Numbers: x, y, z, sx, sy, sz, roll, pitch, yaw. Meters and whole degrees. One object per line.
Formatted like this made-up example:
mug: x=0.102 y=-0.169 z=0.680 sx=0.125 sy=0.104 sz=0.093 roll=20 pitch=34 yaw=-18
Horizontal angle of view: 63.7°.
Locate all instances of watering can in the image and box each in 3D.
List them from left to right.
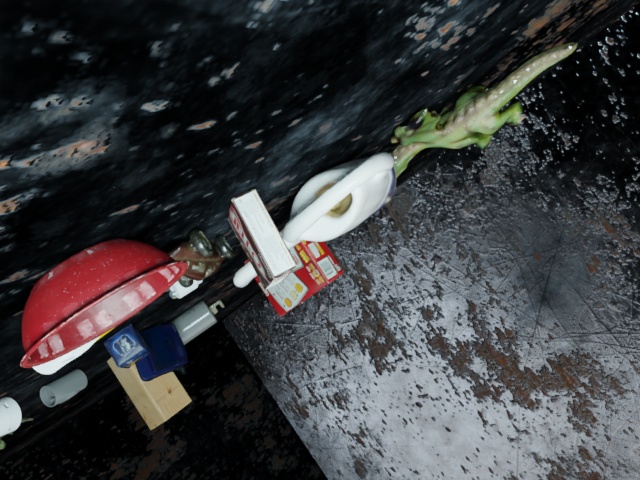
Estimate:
watering can: x=0.003 y=-0.044 z=0.871 sx=0.342 sy=0.104 sz=0.227 roll=-39 pitch=176 yaw=34

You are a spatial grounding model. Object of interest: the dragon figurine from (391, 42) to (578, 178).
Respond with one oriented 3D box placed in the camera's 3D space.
dragon figurine: x=0.246 y=-0.221 z=0.948 sx=0.245 sy=0.123 sz=0.403 roll=-24 pitch=169 yaw=-33
